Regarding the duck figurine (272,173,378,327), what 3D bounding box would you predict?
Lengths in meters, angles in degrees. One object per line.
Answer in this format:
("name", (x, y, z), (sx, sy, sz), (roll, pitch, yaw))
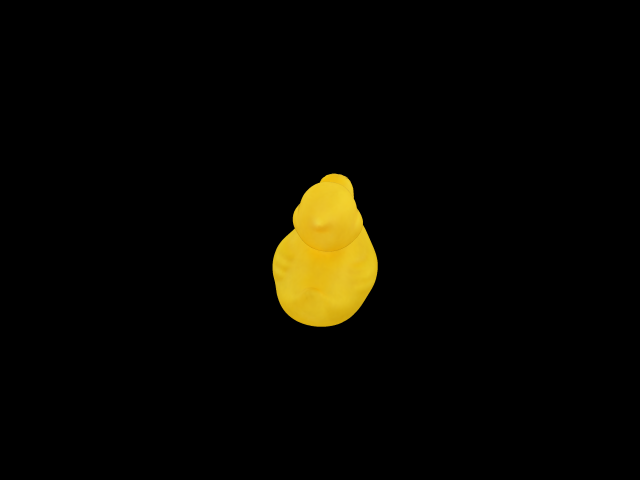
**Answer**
("duck figurine", (0.004, 0.001, 0.400), (0.077, 0.086, 0.104), (9, 54, 7))
